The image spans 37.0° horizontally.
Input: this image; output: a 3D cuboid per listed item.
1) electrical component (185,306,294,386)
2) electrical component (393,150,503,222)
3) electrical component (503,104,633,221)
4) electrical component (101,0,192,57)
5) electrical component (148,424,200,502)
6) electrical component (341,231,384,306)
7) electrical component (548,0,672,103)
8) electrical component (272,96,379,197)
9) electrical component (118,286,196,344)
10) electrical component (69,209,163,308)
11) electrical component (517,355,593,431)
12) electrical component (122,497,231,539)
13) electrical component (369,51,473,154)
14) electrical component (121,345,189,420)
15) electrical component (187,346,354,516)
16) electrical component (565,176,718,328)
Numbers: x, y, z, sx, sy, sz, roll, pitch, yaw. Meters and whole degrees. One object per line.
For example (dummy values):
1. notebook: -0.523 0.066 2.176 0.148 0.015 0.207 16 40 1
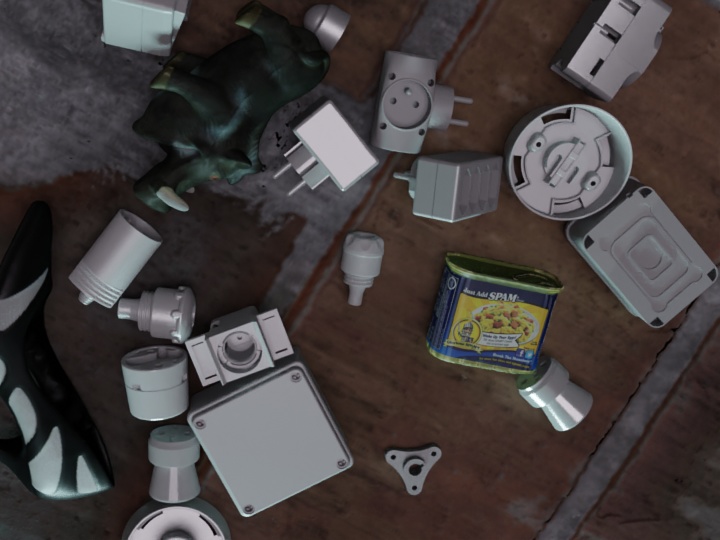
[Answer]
1. electrical component: -0.101 0.061 0.904 0.081 0.064 0.042 -20 104 -2
2. electrical component: 0.065 -0.073 0.888 0.076 0.083 0.047 14 106 30
3. electrical component: 0.170 -0.091 0.895 0.099 0.064 0.099 -2 105 -6
4. electrical component: -0.160 -0.206 0.816 0.061 0.096 0.061 11 74 -9
5. electrical component: -0.162 0.168 0.935 0.045 0.045 0.055 0 104 -7
6. electrical component: 0.000 0.000 0.915 0.035 0.035 0.061 7 107 -8
7. electrical component: 0.208 -0.187 0.881 0.056 0.050 0.089 31 99 -13
8. electrical component: -0.036 -0.092 0.880 0.077 0.047 0.065 -39 106 3
9. electrical component: -0.171 0.035 0.901 0.062 0.048 0.048 7 104 -1
10. electrical component: -0.204 -0.005 0.886 0.043 0.043 0.081 37 98 -14
11. electrical component: 0.173 0.109 0.958 0.045 0.045 0.055 -44 104 6
12. electrical component: -0.164 0.250 0.959 0.099 0.064 0.099 0 91 -9
13. electrical component: 0.053 -0.135 0.880 0.079 0.044 0.077 8 104 -9
14. electrical component: -0.172 0.095 0.911 0.055 0.055 0.047 -4 108 -5
15. electrical component: -0.077 0.139 0.931 0.109 0.056 0.108 -26 106 1
16. electrical component: 0.240 -0.017 0.926 0.078 0.057 0.113 -42 105 5
